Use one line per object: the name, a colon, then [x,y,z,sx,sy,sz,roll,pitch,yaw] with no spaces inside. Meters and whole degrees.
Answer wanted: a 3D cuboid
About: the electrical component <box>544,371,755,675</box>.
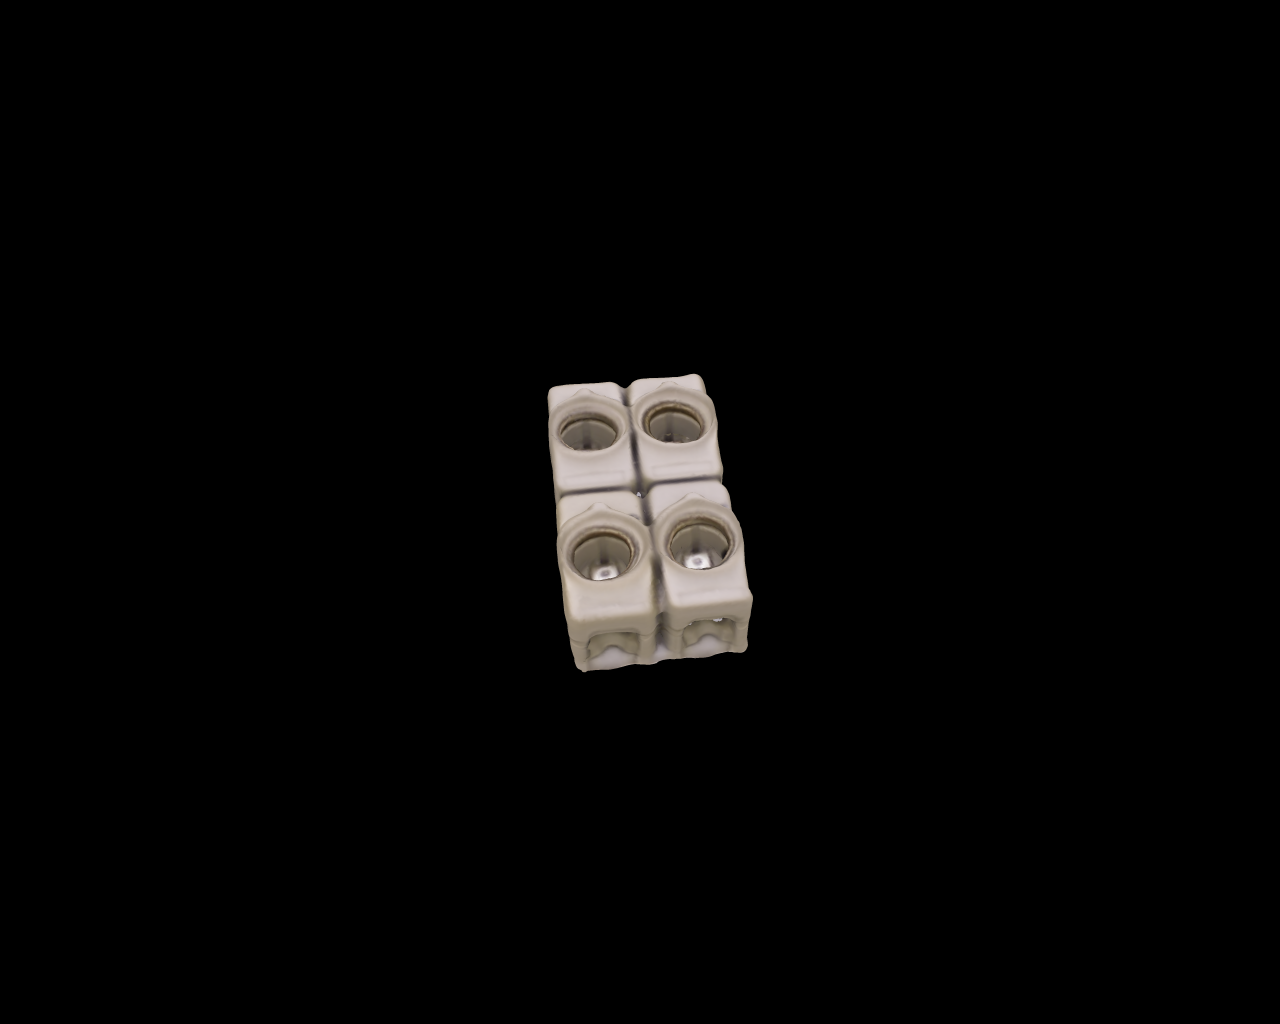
electrical component: [0.001,-0.003,0.650,0.105,0.186,0.060,-5,-39,-4]
